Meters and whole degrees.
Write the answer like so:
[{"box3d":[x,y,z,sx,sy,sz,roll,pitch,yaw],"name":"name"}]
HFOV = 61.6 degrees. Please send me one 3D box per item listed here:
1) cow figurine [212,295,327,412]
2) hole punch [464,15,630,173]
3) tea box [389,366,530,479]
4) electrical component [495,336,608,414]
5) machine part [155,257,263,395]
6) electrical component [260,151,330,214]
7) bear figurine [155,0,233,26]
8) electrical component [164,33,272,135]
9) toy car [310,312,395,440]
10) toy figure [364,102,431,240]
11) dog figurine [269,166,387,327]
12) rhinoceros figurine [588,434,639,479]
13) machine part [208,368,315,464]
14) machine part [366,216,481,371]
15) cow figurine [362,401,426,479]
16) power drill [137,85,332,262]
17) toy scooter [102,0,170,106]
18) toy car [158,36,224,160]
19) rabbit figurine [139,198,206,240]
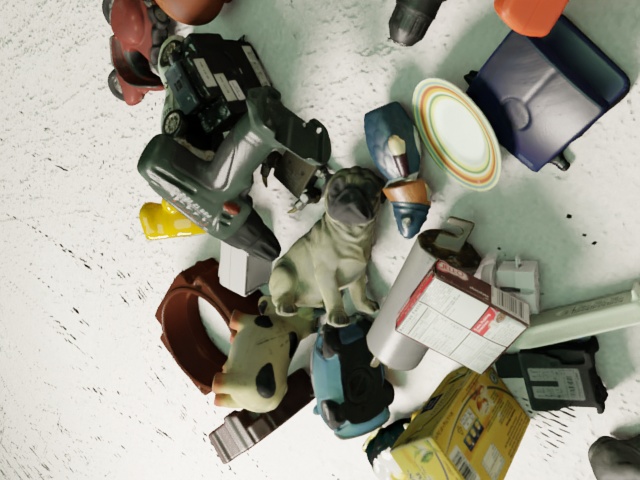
[{"box3d":[-0.065,0.144,0.747,0.127,0.195,0.085,14,137,-1],"name":"cow figurine"},{"box3d":[0.200,-0.131,0.497,0.142,0.092,0.115,47,133,8],"name":"hole punch"},{"box3d":[0.164,0.221,0.610,0.068,0.169,0.098,-39,81,38],"name":"tea box"},{"box3d":[0.249,0.146,0.597,0.119,0.048,0.074,-6,104,36],"name":"electrical component"},{"box3d":[-0.171,0.148,0.887,0.201,0.087,0.201,47,128,10],"name":"machine part"},{"box3d":[-0.033,-0.086,0.715,0.102,0.045,0.078,49,131,10],"name":"electrical component"},{"box3d":[-0.124,-0.350,0.631,0.196,0.120,0.132,-32,84,39],"name":"bear figurine"},{"box3d":[-0.127,-0.199,0.682,0.058,0.134,0.115,-30,87,39],"name":"electrical component"},{"box3d":[0.028,0.184,0.744,0.103,0.109,0.161,-11,91,58],"name":"toy car"},{"box3d":[0.093,-0.077,0.613,0.058,0.064,0.154,-15,98,29],"name":"toy figure"},{"box3d":[0.002,-0.002,0.698,0.173,0.121,0.190,6,100,25],"name":"dog figurine"},{"box3d":[0.351,0.299,0.564,0.112,0.073,0.190,-25,92,39],"name":"rhinoceros figurine"},{"box3d":[-0.084,0.262,0.816,0.056,0.179,0.179,54,130,12],"name":"machine part"},{"box3d":[0.120,0.074,0.644,0.079,0.079,0.243,35,124,21],"name":"machine part"},{"box3d":[0.125,0.272,0.730,0.098,0.068,0.167,45,128,21],"name":"cow figurine"},{"box3d":[-0.082,-0.074,0.646,0.232,0.086,0.207,34,135,-29],"name":"power drill"},{"box3d":[-0.254,-0.272,0.787,0.135,0.075,0.183,32,127,23],"name":"toy scooter"},{"box3d":[-0.176,-0.185,0.718,0.056,0.073,0.202,-24,62,32],"name":"toy car"},{"box3d":[-0.188,-0.091,0.788,0.162,0.122,0.173,-12,84,36],"name":"rabbit figurine"}]
